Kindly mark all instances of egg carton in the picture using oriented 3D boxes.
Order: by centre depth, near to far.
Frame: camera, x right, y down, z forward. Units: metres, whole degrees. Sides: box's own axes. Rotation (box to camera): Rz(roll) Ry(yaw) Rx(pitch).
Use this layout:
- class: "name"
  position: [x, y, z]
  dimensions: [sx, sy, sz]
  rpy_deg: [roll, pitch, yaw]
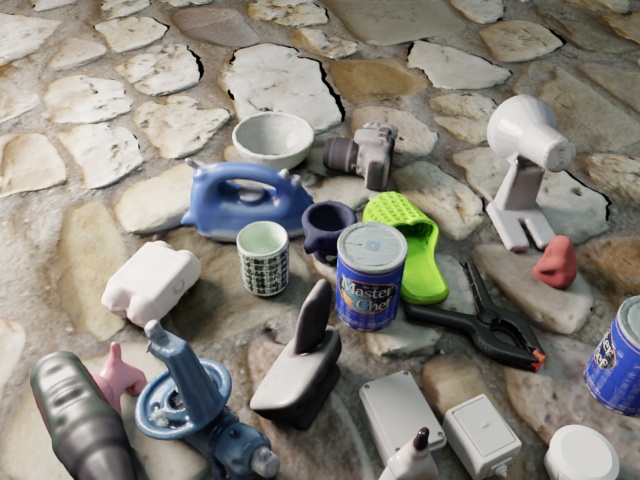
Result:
- class: "egg carton"
  position: [-0.261, 0.069, 0.902]
  dimensions: [0.107, 0.069, 0.150]
  rpy_deg: [19, 47, 17]

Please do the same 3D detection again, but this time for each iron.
- class: "iron"
  position: [-0.113, -0.081, 1.010]
  dimensions: [0.258, 0.141, 0.118]
  rpy_deg: [2, 44, 0]

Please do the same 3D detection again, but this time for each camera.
- class: "camera"
  position: [0.081, -0.184, 1.150]
  dimensions: [0.136, 0.101, 0.143]
  rpy_deg: [9, 45, 8]

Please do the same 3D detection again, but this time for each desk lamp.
- class: "desk lamp"
  position: [0.373, -0.123, 1.016]
  dimensions: [0.118, 0.214, 0.203]
  rpy_deg: [-5, 45, -6]

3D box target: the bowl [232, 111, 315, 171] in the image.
- class: "bowl"
  position: [-0.092, -0.189, 1.168]
  dimensions: [0.167, 0.075, 0.167]
  rpy_deg: [1, 44, -1]

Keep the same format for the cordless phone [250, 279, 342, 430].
- class: "cordless phone"
  position: [-0.029, 0.145, 0.748]
  dimensions: [0.094, 0.185, 0.148]
  rpy_deg: [18, 47, 16]

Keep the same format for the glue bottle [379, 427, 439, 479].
- class: "glue bottle"
  position: [0.103, 0.258, 0.645]
  dimensions: [0.078, 0.173, 0.037]
  rpy_deg: [-19, 48, -19]

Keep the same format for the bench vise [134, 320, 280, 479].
- class: "bench vise"
  position: [-0.131, 0.187, 0.676]
  dimensions: [0.207, 0.220, 0.121]
  rpy_deg: [14, 46, 13]

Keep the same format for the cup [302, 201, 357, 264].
- class: "cup"
  position: [0.009, 0.003, 0.960]
  dimensions: [0.091, 0.095, 0.118]
  rpy_deg: [23, 48, 20]

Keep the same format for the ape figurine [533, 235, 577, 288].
- class: "ape figurine"
  position: [0.393, 0.029, 0.947]
  dimensions: [0.078, 0.092, 0.076]
  rpy_deg: [-16, 47, -17]

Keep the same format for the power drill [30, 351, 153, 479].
- class: "power drill"
  position: [-0.241, 0.236, 0.631]
  dimensions: [0.076, 0.208, 0.228]
  rpy_deg: [-29, 52, -28]

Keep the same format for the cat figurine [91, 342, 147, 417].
- class: "cat figurine"
  position: [-0.286, 0.192, 0.740]
  dimensions: [0.067, 0.118, 0.128]
  rpy_deg: [11, 45, 10]
